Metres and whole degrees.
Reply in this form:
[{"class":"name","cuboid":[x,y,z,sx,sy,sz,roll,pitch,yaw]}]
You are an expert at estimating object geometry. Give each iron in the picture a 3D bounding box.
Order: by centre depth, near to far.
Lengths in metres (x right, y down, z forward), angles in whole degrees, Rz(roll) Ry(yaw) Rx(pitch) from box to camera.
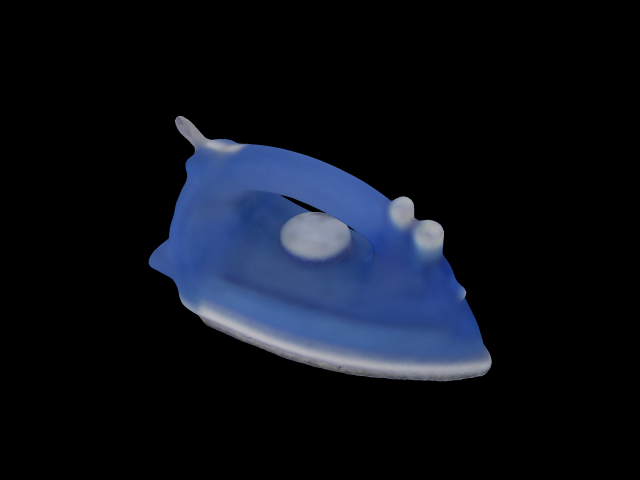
[{"class":"iron","cuboid":[0.004,0.001,0.400,0.257,0.141,0.119,18,44,19]}]
